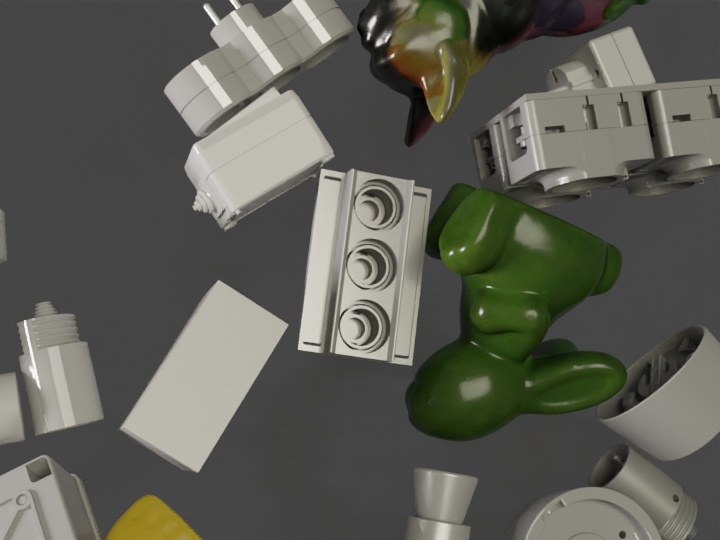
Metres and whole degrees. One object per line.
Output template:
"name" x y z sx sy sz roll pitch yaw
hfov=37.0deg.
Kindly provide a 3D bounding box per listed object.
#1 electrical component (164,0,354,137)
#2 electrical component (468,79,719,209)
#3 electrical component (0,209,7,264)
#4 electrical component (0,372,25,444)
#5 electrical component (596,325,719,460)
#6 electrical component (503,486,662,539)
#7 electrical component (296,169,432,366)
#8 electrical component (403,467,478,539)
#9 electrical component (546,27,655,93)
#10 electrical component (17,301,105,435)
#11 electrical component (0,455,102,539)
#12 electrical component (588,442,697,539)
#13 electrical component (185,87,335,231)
"electrical component" -0.078 -0.159 0.745 0.138 0.052 0.073 -36 92 -18
"electrical component" 0.188 -0.089 0.779 0.186 0.105 0.060 -7 83 -16
"electrical component" -0.248 -0.035 0.685 0.040 0.040 0.078 -4 82 -16
"electrical component" -0.245 0.108 0.659 0.077 0.044 0.079 -8 83 -17
"electrical component" 0.219 0.084 0.764 0.064 0.099 0.099 40 73 -12
"electrical component" 0.148 0.203 0.743 0.108 0.060 0.108 3 80 -15
"electrical component" 0.000 0.000 0.732 0.079 0.063 0.121 9 81 -15
"electrical component" 0.054 0.165 0.732 0.045 0.045 0.055 13 78 -13
"electrical component" 0.165 -0.138 0.802 0.077 0.066 0.047 -22 87 -18
"electrical component" -0.193 0.060 0.682 0.043 0.043 0.081 -12 84 -17
"electrical component" -0.204 0.181 0.621 0.109 0.056 0.108 -26 59 -5
"electrical component" 0.210 0.166 0.775 0.081 0.043 0.043 39 73 -6
"electrical component" -0.077 -0.073 0.727 0.096 0.062 0.061 -33 90 -18
